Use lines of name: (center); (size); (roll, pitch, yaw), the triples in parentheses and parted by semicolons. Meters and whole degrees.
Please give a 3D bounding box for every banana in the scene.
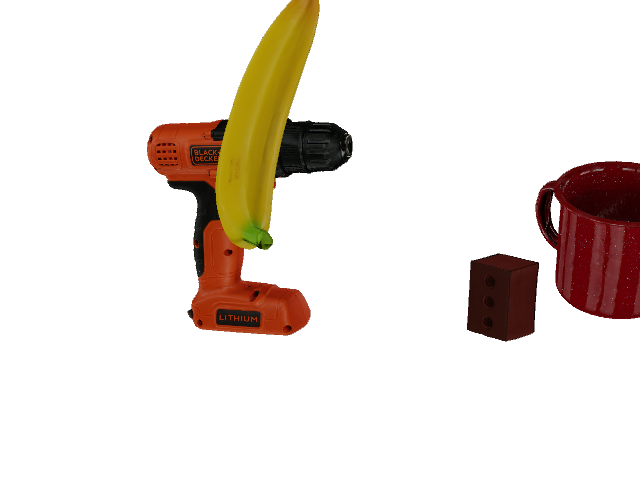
banana: (-0.035, -0.070, 0.693); (0.037, 0.197, 0.070); (29, -34, -36)

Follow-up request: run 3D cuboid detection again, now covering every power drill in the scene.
power drill: (-0.054, -0.014, 0.922); (0.185, 0.188, 0.057); (2, 17, 23)

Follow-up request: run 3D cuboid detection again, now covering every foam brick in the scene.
foam brick: (0.188, 0.058, 1.102); (0.051, 0.078, 0.053); (-14, 20, -43)

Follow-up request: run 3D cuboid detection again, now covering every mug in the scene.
mug: (0.199, -0.003, 0.752); (0.093, 0.081, 0.117); (-27, 38, -34)
